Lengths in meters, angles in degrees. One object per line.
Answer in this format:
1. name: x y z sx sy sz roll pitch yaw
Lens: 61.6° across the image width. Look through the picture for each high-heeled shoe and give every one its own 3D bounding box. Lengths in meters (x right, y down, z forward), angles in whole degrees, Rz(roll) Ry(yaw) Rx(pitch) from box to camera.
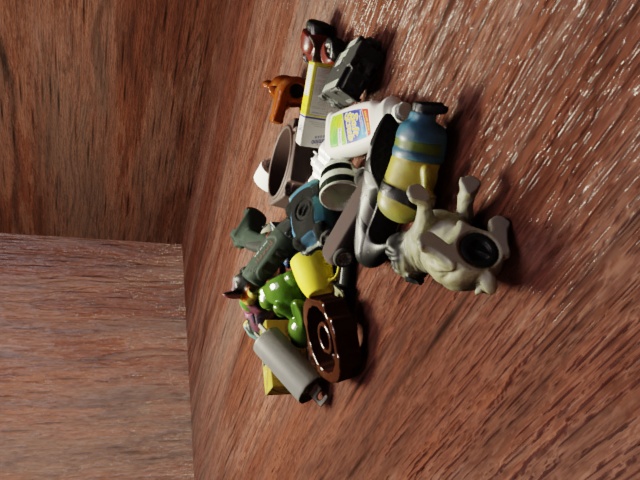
1. high-heeled shoe: 0.098 -0.077 0.912 0.145 0.086 0.248 167 106 -74

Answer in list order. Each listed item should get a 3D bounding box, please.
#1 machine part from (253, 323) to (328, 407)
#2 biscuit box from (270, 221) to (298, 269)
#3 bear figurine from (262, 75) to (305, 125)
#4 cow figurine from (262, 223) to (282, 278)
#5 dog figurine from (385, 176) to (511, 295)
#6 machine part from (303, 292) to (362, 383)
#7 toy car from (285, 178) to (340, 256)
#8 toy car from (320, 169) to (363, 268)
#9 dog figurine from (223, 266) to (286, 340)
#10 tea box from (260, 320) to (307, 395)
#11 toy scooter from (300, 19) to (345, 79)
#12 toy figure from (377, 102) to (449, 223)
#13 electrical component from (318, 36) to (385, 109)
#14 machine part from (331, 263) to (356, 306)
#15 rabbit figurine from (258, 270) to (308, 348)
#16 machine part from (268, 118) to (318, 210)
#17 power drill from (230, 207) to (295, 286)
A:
1. machine part: -0.070 0.275 1.191 0.243 0.079 0.079 41 129 30
2. biscuit box: -0.079 0.011 1.376 0.203 0.063 0.059 -134 49 -63
3. bear figurine: -0.087 -0.364 1.396 0.196 0.120 0.131 -147 60 -68
4. cow figurine: -0.142 0.047 1.515 0.127 0.085 0.194 -158 75 -75
5. dog figurine: 0.163 0.031 0.722 0.190 0.121 0.172 100 167 -56
6. machine part: 0.024 0.188 1.044 0.179 0.056 0.179 171 90 -70
7. toy car: 0.000 -0.040 1.123 0.109 0.103 0.162 -34 52 33
8. toy car: 0.067 -0.042 0.993 0.202 0.053 0.089 -60 28 14
9. dog figurine: -0.168 0.168 1.373 0.219 0.109 0.191 32 -122 -72
10. tea box: -0.087 0.281 1.298 0.068 0.098 0.170 122 144 -52
11. toy scooter: -0.002 -0.423 1.250 0.184 0.075 0.135 -116 35 -46
12. toy figure: 0.138 -0.113 0.793 0.082 0.089 0.180 -27 -53 -61
13. electrical component: 0.063 -0.325 1.039 0.134 0.058 0.115 -62 22 -3
14. machine part: 0.048 0.063 1.072 0.084 0.039 0.138 -151 65 -76
15. rabbit figurine: -0.044 0.159 1.235 0.159 0.121 0.170 -38 69 54
16. machine part: -0.062 -0.181 1.313 0.201 0.087 0.201 163 114 -68
17. power drill: -0.123 -0.013 1.302 0.208 0.086 0.232 32 90 48
